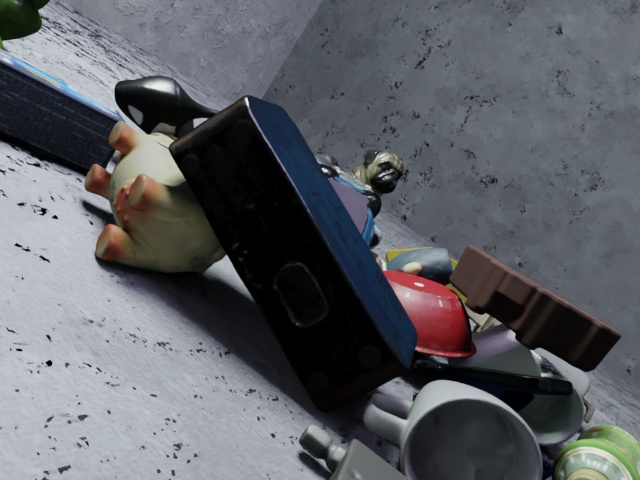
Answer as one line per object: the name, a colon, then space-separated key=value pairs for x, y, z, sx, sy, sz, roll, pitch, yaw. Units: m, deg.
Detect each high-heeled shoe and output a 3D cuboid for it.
high-heeled shoe: x=-0.223 y=-0.154 z=0.690 sx=0.145 sy=0.086 sz=0.249 roll=1 pitch=-2 yaw=-38

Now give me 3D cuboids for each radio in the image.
radio: x=-0.013 y=0.006 z=0.412 sx=0.229 sy=0.073 sz=0.131 roll=58 pitch=13 yaw=1

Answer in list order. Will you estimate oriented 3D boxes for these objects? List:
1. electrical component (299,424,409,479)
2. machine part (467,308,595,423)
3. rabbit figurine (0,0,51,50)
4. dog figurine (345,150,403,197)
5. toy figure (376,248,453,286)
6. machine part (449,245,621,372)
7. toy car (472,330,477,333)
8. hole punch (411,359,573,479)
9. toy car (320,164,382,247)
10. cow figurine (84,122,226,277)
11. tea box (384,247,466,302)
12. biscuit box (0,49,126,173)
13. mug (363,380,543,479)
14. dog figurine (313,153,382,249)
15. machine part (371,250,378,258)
electrical component: x=0.024 y=0.138 z=0.287 sx=0.094 sy=0.021 sz=0.063 roll=36 pitch=11 yaw=10
machine part: x=0.319 y=0.178 z=0.820 sx=0.243 sy=0.079 sz=0.079 roll=42 pitch=11 yaw=10
rabbit figurine: x=-0.341 y=-0.223 z=0.520 sx=0.159 sy=0.170 sz=0.121 roll=-14 pitch=-30 yaw=41
dog figurine: x=0.033 y=-0.099 z=0.945 sx=0.172 sy=0.190 sz=0.121 roll=28 pitch=11 yaw=-22
toy figure: x=0.092 y=0.045 z=0.692 sx=0.064 sy=0.155 sz=0.058 roll=61 pitch=22 yaw=-50
machine part: x=0.226 y=0.072 z=0.581 sx=0.179 sy=0.056 sz=0.179 roll=29 pitch=9 yaw=-5
toy car: x=0.163 y=0.113 z=0.764 sx=0.202 sy=0.053 sz=0.089 roll=21 pitch=14 yaw=-48
hole punch: x=0.149 y=0.155 z=0.472 sx=0.116 sy=0.092 sz=0.142 roll=4 pitch=-8 yaw=39
toy car: x=-0.001 y=-0.002 z=0.610 sx=0.109 sy=0.162 sz=0.103 roll=27 pitch=-34 yaw=-9
cow figurine: x=-0.128 y=-0.040 z=0.462 sx=0.127 sy=0.085 sz=0.195 roll=29 pitch=15 yaw=-38
tea box: x=0.191 y=0.073 z=0.878 sx=0.169 sy=0.068 sz=0.098 roll=27 pitch=-20 yaw=-37
biscuit box: x=-0.275 y=-0.127 z=0.468 sx=0.202 sy=0.062 sz=0.059 roll=26 pitch=12 yaw=-39
mug: x=0.083 y=0.134 z=0.370 sx=0.110 sy=0.080 sz=0.107 roll=13 pitch=-3 yaw=8
dog figurine: x=-0.008 y=-0.048 z=0.768 sx=0.191 sy=0.108 sz=0.219 roll=57 pitch=-1 yaw=-20
machine part: x=0.066 y=0.040 z=0.839 sx=0.084 sy=0.039 sz=0.139 roll=24 pitch=13 yaw=-5
